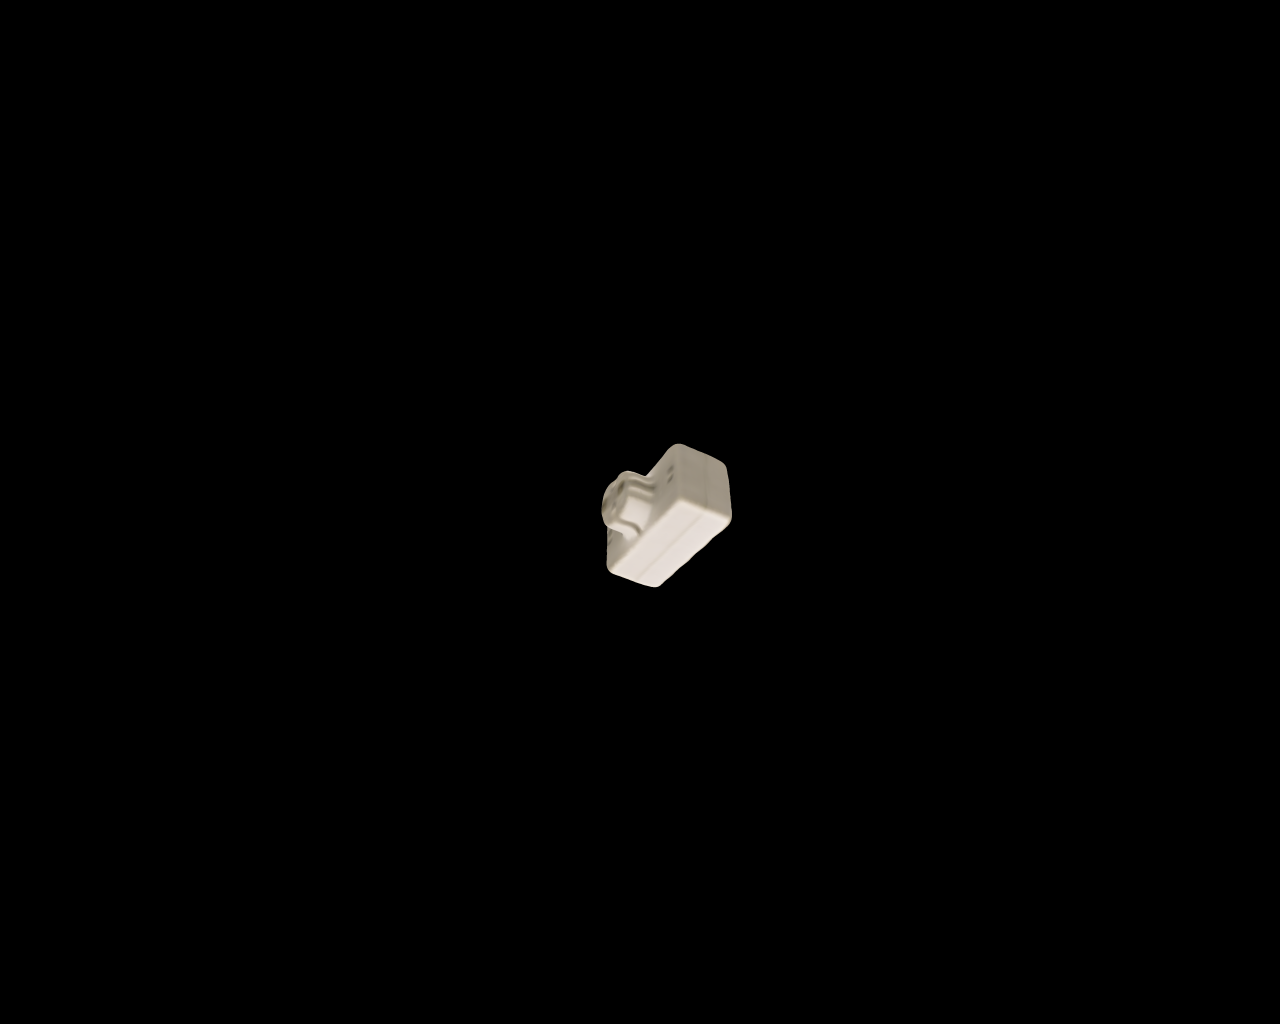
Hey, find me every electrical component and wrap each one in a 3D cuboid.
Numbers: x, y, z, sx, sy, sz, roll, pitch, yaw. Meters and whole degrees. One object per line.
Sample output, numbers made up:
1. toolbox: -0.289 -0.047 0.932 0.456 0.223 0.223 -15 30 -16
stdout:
1. electrical component: 0.001 -0.003 0.650 0.076 0.047 0.083 22 -45 -24
